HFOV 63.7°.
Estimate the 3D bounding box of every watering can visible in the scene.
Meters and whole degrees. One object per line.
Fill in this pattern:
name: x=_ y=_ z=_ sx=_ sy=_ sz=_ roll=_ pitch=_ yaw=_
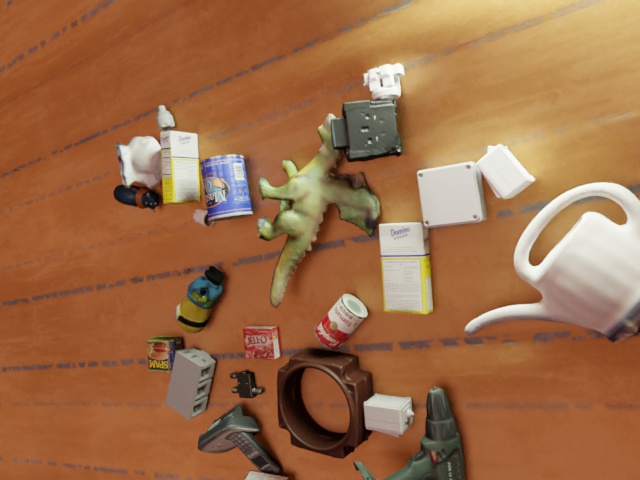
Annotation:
watering can: x=0.409 y=0.079 z=0.834 sx=0.227 sy=0.104 sz=0.343 roll=39 pitch=111 yaw=22

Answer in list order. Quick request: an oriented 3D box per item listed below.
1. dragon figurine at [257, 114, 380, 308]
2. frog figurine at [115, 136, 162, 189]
dragon figurine: x=0.003 y=-0.054 z=1.079 sx=0.242 sy=0.123 sz=0.409 roll=2 pitch=94 yaw=23
frog figurine: x=-0.434 y=-0.205 z=1.345 sx=0.159 sy=0.121 sz=0.139 roll=-7 pitch=80 yaw=-5
